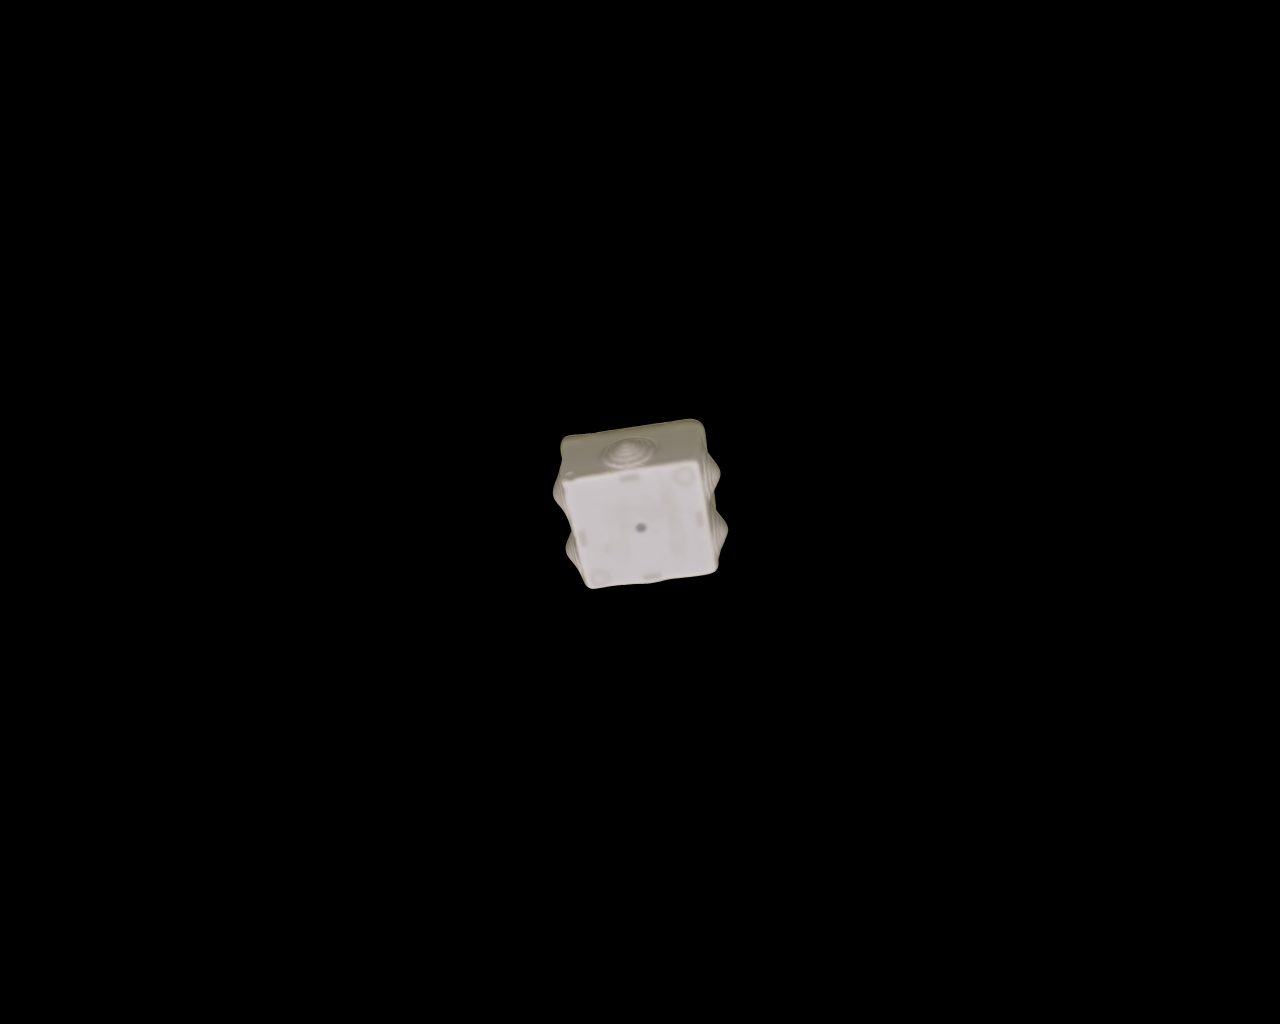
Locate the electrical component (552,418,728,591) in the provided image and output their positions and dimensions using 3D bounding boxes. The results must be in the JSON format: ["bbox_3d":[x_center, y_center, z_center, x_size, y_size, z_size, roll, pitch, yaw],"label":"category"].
[{"bbox_3d":[0.001,-0.003,0.650,0.100,0.099,0.048,-7,32,5],"label":"electrical component"}]
